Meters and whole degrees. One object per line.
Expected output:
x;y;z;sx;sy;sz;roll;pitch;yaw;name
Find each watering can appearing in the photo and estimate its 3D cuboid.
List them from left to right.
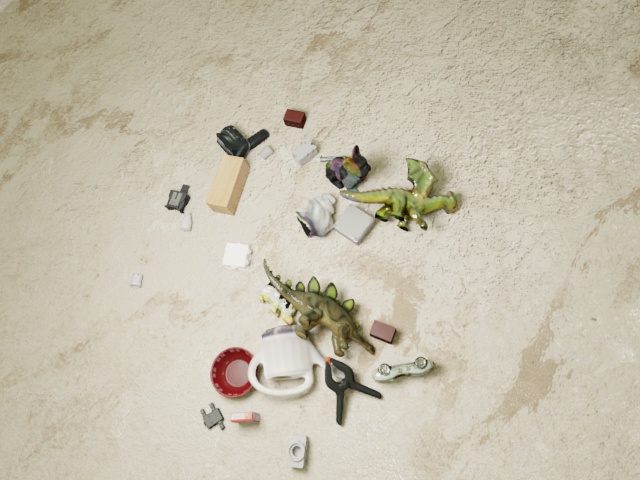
-0.064;0.384;1.681;0.348;0.102;0.228;-5;67;-8;watering can

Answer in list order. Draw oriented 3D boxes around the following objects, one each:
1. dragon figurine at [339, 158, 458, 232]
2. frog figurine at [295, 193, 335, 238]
0.296;-0.172;1.800;0.410;0.121;0.245;26;79;-4;dragon figurine
0.006;-0.093;1.849;0.161;0.122;0.136;-38;102;-16;frog figurine
